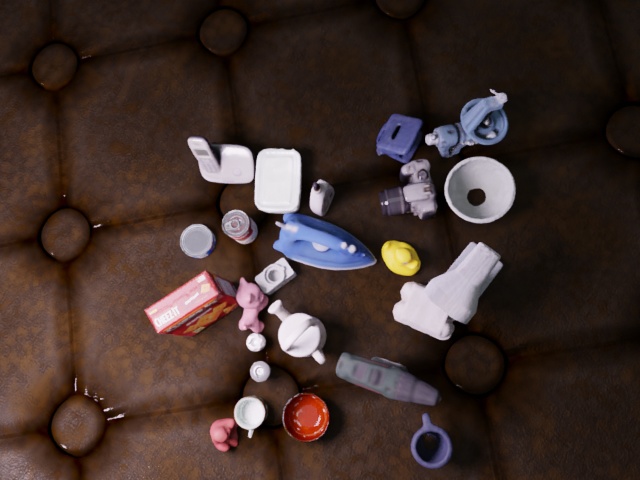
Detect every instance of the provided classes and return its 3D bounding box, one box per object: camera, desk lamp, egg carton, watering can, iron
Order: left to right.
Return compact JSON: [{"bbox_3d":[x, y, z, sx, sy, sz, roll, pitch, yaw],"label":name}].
[{"bbox_3d":[-0.052,0.217,1.328,0.172,0.194,0.101,25,83,11],"label":"watering can"},{"bbox_3d":[0.013,0.005,1.388,0.258,0.141,0.119,16,82,9],"label":"iron"},{"bbox_3d":[0.213,-0.119,1.409,0.136,0.101,0.143,-10,78,5],"label":"camera"},{"bbox_3d":[0.256,0.168,1.367,0.150,0.069,0.107,22,83,10],"label":"egg carton"},{"bbox_3d":[0.331,0.089,1.299,0.118,0.213,0.203,38,86,12],"label":"desk lamp"}]

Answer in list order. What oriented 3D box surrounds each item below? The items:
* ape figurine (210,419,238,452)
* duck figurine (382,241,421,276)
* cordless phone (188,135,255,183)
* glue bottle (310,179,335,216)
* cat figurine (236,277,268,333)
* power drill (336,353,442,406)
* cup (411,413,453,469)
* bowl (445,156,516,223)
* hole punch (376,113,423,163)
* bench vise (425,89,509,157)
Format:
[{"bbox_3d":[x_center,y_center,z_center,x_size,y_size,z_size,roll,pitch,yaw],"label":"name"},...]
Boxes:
[{"bbox_3d":[-0.229,0.459,1.354,0.076,0.092,0.078,35,85,12],"label":"ape figurine"},{"bbox_3d":[0.197,0.039,1.389,0.104,0.086,0.077,39,86,12],"label":"duck figurine"},{"bbox_3d":[-0.245,-0.209,1.434,0.147,0.185,0.094,1,79,7],"label":"cordless phone"},{"bbox_3d":[0.000,-0.113,1.395,0.037,0.173,0.078,25,83,11],"label":"glue bottle"},{"bbox_3d":[-0.171,0.159,1.391,0.067,0.118,0.128,6,80,8],"label":"cat figurine"},{"bbox_3d":[0.152,0.310,1.280,0.229,0.208,0.076,16,81,9],"label":"power drill"},{"bbox_3d":[0.248,0.451,1.301,0.091,0.095,0.118,-12,78,4],"label":"cup"},{"bbox_3d":[0.387,-0.115,1.403,0.167,0.075,0.167,-1,79,6],"label":"bowl"},{"bbox_3d":[0.199,-0.260,1.442,0.101,0.091,0.109,26,83,11],"label":"hole punch"},{"bbox_3d":[0.363,-0.268,1.360,0.207,0.220,0.121,-35,77,-1],"label":"bench vise"}]
